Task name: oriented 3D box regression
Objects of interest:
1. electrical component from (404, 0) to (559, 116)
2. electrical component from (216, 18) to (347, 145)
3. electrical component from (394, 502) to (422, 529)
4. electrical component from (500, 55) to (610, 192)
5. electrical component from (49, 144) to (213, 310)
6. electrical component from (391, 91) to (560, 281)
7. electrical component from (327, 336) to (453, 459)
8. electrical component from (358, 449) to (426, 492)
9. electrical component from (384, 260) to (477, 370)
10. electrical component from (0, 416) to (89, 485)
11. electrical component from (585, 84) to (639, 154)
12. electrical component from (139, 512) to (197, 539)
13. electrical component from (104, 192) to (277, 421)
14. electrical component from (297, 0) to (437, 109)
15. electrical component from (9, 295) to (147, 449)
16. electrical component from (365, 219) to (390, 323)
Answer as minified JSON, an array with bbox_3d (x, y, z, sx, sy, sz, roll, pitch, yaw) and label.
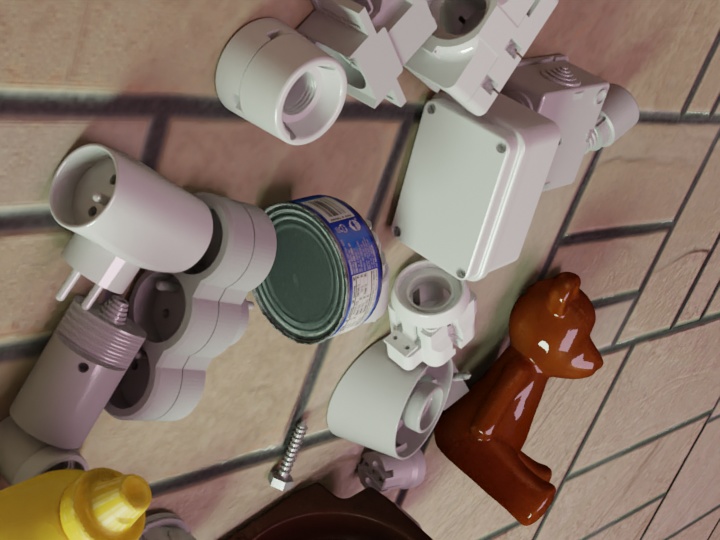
[{"bbox_3d":[0.070,-0.150,0.655,0.089,0.050,0.056,-57,147,5],"label":"electrical component"},{"bbox_3d":[-0.040,-0.098,0.567,0.055,0.047,0.055,-32,142,-30],"label":"electrical component"},{"bbox_3d":[0.007,0.247,0.944,0.095,0.054,0.059,-21,135,-40],"label":"electrical component"},{"bbox_3d":[0.127,-0.102,0.773,0.100,0.048,0.099,-17,133,-43],"label":"electrical component"},{"bbox_3d":[-0.124,-0.015,0.543,0.079,0.043,0.077,-55,148,3],"label":"electrical component"},{"bbox_3d":[0.075,-0.058,0.722,0.057,0.078,0.113,-21,135,-45],"label":"electrical component"},{"bbox_3d":[0.028,0.098,0.845,0.099,0.064,0.099,-44,147,-39],"label":"electrical component"},{"bbox_3d":[0.026,0.167,0.909,0.046,0.040,0.040,-3,123,-43],"label":"electrical component"},{"bbox_3d":[0.053,0.029,0.796,0.078,0.058,0.057,-39,148,-22],"label":"electrical component"},{"bbox_3d":[-0.177,0.104,0.584,0.040,0.046,0.040,-32,142,-30],"label":"electrical component"},{"bbox_3d":[0.184,-0.113,0.843,0.078,0.040,0.040,-39,145,-22],"label":"electrical component"},{"bbox_3d":[-0.139,0.209,0.726,0.080,0.051,0.080,-32,142,-30],"label":"electrical component"},{"bbox_3d":[-0.089,0.025,0.616,0.074,0.052,0.138,13,110,-55],"label":"electrical component"},{"bbox_3d":[0.007,-0.134,0.599,0.063,0.042,0.081,-50,148,-11],"label":"electrical component"},{"bbox_3d":[-0.148,0.050,0.574,0.081,0.043,0.043,-58,147,7],"label":"electrical component"},{"bbox_3d":[0.000,0.000,0.716,0.040,0.040,0.078,-30,141,-32],"label":"electrical component"}]
